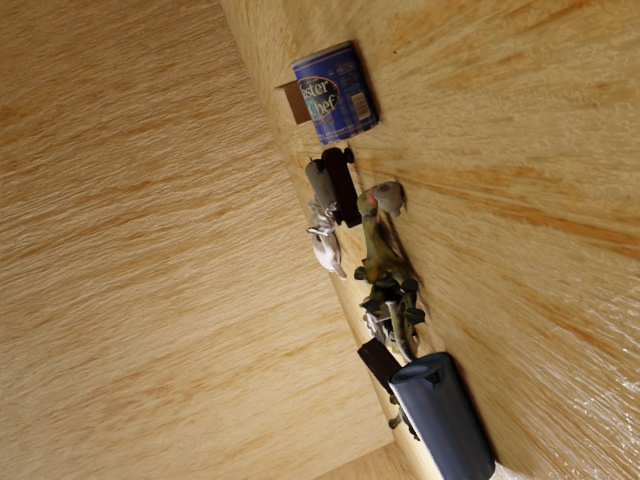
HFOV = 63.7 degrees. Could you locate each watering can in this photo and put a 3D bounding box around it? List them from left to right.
[{"bbox_3d":[0.040,0.062,2.148,0.219,0.104,0.355,73,173,-57],"label":"watering can"}]

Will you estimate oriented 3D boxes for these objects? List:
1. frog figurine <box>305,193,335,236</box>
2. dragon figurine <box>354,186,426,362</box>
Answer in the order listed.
[{"bbox_3d":[0.006,-0.100,1.984,0.136,0.123,0.160,52,-129,-78],"label":"frog figurine"},{"bbox_3d":[0.146,0.062,1.122,0.249,0.122,0.401,-91,-13,-50],"label":"dragon figurine"}]
